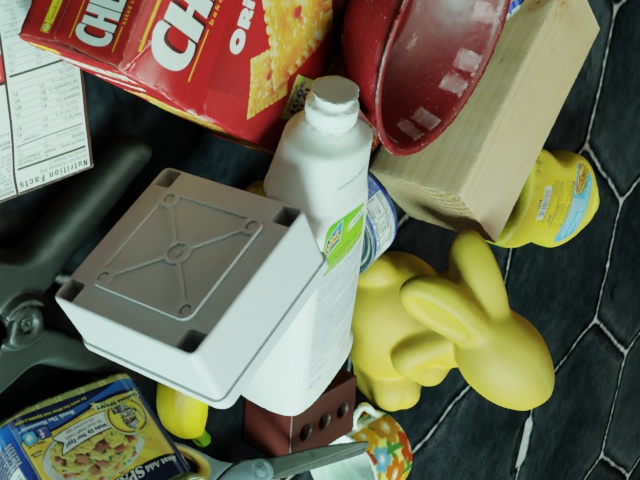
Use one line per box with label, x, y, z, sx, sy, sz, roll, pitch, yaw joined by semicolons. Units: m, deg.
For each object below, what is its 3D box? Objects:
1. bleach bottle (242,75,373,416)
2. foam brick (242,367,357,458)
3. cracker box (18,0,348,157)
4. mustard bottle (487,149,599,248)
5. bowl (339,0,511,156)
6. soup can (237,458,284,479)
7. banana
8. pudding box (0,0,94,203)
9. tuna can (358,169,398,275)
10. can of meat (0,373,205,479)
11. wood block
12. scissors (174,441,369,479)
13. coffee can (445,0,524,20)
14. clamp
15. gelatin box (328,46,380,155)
bleach bottle;-0.005;0.001;0.690;0.102;0.068;0.251;-52;160;-44
foam brick;-0.015;0.130;0.819;0.078;0.051;0.053;-22;123;-45
cracker box;-0.050;-0.146;0.590;0.164;0.072;0.213;-69;159;0
mustard bottle;0.223;-0.041;1.037;0.191;0.058;0.096;1;106;-52
bowl;0.060;-0.136;0.671;0.161;0.055;0.162;-44;151;-34
soup can;-0.075;0.208;0.766;0.102;0.069;0.068;-24;124;-45
banana;-0.076;0.054;0.723;0.069;0.037;0.198;-26;134;-76
pudding box;-0.165;-0.077;0.542;0.089;0.039;0.113;-30;130;-45
tuna can;0.012;-0.018;0.756;0.033;0.086;0.086;-42;136;-34
can of meat;-0.133;0.134;0.620;0.101;0.084;0.058;-17;149;-40
wood block;0.135;-0.115;0.864;0.090;0.090;0.206;41;73;-52
scissors;-0.048;0.180;0.736;0.201;0.016;0.096;8;57;-25
coffee can;0.085;-0.225;0.736;0.102;0.103;0.140;-44;137;-31
clamp;-0.168;0.047;0.597;0.209;0.036;0.164;-32;131;-42
gelatin box;0.022;-0.104;0.775;0.073;0.030;0.089;-52;140;-23
